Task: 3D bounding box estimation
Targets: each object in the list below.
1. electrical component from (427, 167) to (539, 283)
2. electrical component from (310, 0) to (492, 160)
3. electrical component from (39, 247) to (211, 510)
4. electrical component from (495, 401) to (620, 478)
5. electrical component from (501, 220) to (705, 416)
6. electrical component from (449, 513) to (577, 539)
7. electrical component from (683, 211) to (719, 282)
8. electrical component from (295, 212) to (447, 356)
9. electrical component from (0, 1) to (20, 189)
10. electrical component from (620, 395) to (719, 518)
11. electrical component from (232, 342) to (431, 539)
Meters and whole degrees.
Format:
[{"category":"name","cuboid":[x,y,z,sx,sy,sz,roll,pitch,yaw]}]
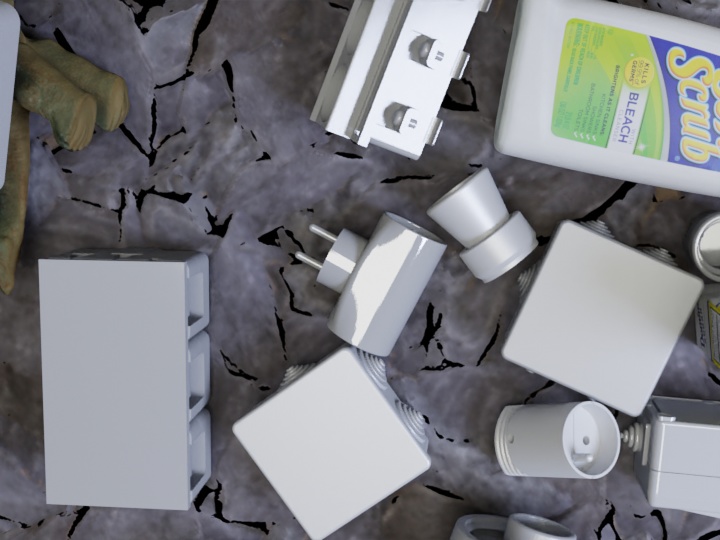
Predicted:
[{"category":"electrical component","cuboid":[0.073,-0.026,0.637,0.045,0.045,0.055,-37,93,10]},{"category":"electrical component","cuboid":[0.026,-0.130,0.618,0.063,0.078,0.121,18,100,-19]},{"category":"electrical component","cuboid":[-0.142,0.064,0.664,0.089,0.061,0.150,1,98,6]},{"category":"electrical component","cuboid":[0.110,0.101,0.639,0.043,0.081,0.043,6,79,-30]},{"category":"electrical component","cuboid":[0.140,0.025,0.635,0.100,0.048,0.099,24,99,3]},{"category":"electrical component","cuboid":[0.100,0.179,0.633,0.108,0.108,0.060,15,93,4]},{"category":"electrical component","cuboid":[0.209,-0.015,0.623,0.040,0.046,0.040,1,98,6]},{"category":"electrical component","cuboid":[0.000,0.000,0.649,0.079,0.043,0.077,28,100,2]},{"category":"electrical component","cuboid":[-0.233,-0.092,0.571,0.078,0.057,0.113,17,113,8]},{"category":"electrical component","cuboid":[0.201,0.111,0.633,0.096,0.061,0.061,5,98,6]},{"category":"electrical component","cuboid":[-0.015,0.101,0.662,0.100,0.048,0.099,-35,93,9]}]
